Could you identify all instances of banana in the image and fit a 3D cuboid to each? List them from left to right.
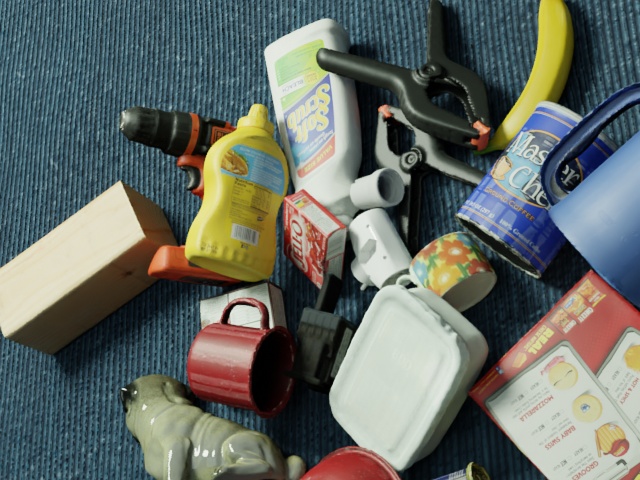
[{"bbox_3d":[0.226,-0.172,1.115,0.070,0.037,0.198,22,81,31],"label":"banana"}]

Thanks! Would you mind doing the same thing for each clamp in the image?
[{"bbox_3d":[0.115,-0.082,1.132,0.120,0.039,0.171,-26,64,18],"label":"clamp"},{"bbox_3d":[0.120,-0.178,1.147,0.164,0.036,0.210,-35,60,-20],"label":"clamp"}]

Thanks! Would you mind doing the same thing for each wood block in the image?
[{"bbox_3d":[-0.275,0.036,1.252,0.206,0.090,0.090,-34,60,10],"label":"wood block"}]

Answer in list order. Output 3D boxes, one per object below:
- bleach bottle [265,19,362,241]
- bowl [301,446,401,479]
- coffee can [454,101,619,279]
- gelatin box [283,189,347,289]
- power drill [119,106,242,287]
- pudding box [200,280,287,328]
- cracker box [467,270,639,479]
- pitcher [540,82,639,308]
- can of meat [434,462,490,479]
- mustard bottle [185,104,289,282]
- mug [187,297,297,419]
[{"bbox_3d":[0.007,-0.118,1.190,0.103,0.068,0.251,-22,64,19],"label":"bleach bottle"},{"bbox_3d":[0.013,0.275,0.999,0.162,0.055,0.162,-13,72,47],"label":"bowl"},{"bbox_3d":[0.212,-0.048,1.033,0.103,0.102,0.140,37,89,33],"label":"coffee can"},{"bbox_3d":[-0.007,0.002,1.134,0.030,0.089,0.073,-28,54,-27],"label":"gelatin box"},{"bbox_3d":[-0.142,-0.049,1.182,0.057,0.184,0.187,-17,65,62],"label":"power drill"},{"bbox_3d":[-0.081,0.109,1.156,0.090,0.039,0.113,-16,67,17],"label":"pudding box"},{"bbox_3d":[0.264,0.159,0.944,0.164,0.072,0.214,-46,58,5],"label":"cracker box"},{"bbox_3d":[0.315,-0.066,0.906,0.243,0.149,0.145,-47,20,15],"label":"pitcher"},{"bbox_3d":[0.122,0.267,0.981,0.084,0.057,0.102,-24,61,20],"label":"can of meat"},{"bbox_3d":[-0.082,-0.058,1.152,0.058,0.096,0.191,-18,57,56],"label":"mustard bottle"},{"bbox_3d":[-0.079,0.116,1.075,0.082,0.093,0.117,6,95,29],"label":"mug"}]
